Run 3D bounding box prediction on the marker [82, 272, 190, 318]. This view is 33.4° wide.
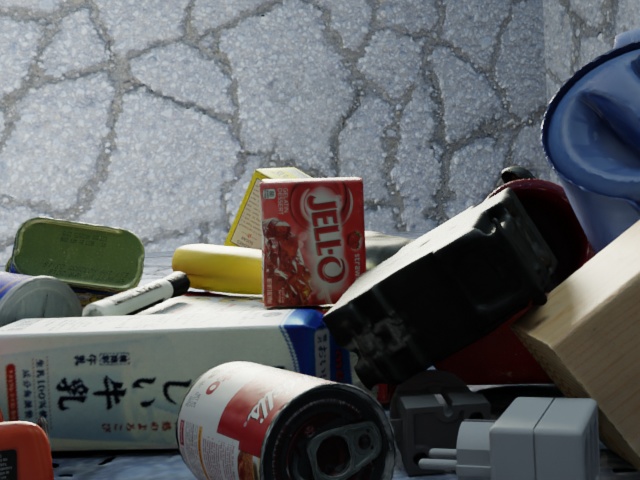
[{"bbox_3d":[-0.127,0.042,0.760,0.020,0.020,0.121,-2,8,23],"label":"marker"}]

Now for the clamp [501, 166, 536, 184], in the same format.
[{"bbox_3d":[0.229,0.029,0.880,0.210,0.164,0.036,9,-14,-7],"label":"clamp"}]

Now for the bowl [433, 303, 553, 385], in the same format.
[{"bbox_3d":[0.136,0.073,0.741,0.162,0.055,0.162,-1,-8,0],"label":"bowl"}]

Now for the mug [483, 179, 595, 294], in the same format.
[{"bbox_3d":[0.164,0.015,0.814,0.117,0.093,0.081,25,-16,2],"label":"mug"}]

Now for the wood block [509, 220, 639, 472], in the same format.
[{"bbox_3d":[0.213,0.018,0.547,0.206,0.091,0.090,-39,4,-1],"label":"wood block"}]

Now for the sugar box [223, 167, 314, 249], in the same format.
[{"bbox_3d":[-0.060,0.020,0.999,0.048,0.176,0.093,31,15,17],"label":"sugar box"}]

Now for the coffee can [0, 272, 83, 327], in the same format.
[{"bbox_3d":[-0.253,0.070,0.760,0.140,0.103,0.102,6,7,26],"label":"coffee can"}]

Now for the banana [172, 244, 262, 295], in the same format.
[{"bbox_3d":[-0.074,0.022,0.858,0.069,0.037,0.198,-5,4,-28],"label":"banana"}]

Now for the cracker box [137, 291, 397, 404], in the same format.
[{"bbox_3d":[-0.044,0.079,0.812,0.214,0.072,0.164,-2,4,11],"label":"cracker box"}]

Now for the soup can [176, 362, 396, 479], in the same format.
[{"bbox_3d":[-0.019,0.096,0.507,0.068,0.068,0.102,-5,3,-29],"label":"soup can"}]

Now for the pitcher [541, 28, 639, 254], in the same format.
[{"bbox_3d":[0.248,-0.020,0.740,0.145,0.149,0.242,31,-17,43],"label":"pitcher"}]

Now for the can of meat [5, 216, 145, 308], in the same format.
[{"bbox_3d":[-0.191,0.025,0.827,0.102,0.057,0.084,8,-22,-17],"label":"can of meat"}]

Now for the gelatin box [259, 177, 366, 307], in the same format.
[{"bbox_3d":[-0.005,0.001,0.750,0.073,0.089,0.030,-2,6,-4],"label":"gelatin box"}]

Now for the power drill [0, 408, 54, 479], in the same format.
[{"bbox_3d":[-0.225,0.111,0.519,0.184,0.057,0.188,-5,4,-35],"label":"power drill"}]
